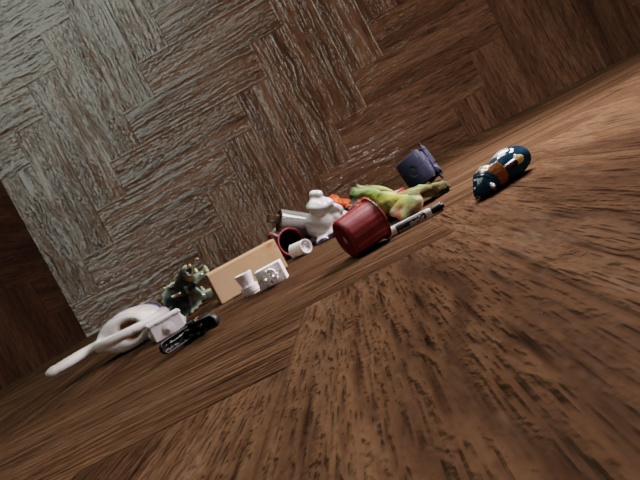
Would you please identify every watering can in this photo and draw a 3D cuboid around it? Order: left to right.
[{"bbox_3d":[-0.570,0.267,1.440,0.347,0.104,0.225,-27,3,1],"label":"watering can"}]

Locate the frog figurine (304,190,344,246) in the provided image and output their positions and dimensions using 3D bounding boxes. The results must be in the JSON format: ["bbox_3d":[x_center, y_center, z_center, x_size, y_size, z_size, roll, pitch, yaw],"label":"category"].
[{"bbox_3d":[0.005,-0.082,1.637,0.136,0.159,0.124,-26,2,29],"label":"frog figurine"}]

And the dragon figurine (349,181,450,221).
[{"bbox_3d":[0.211,-0.107,1.312,0.242,0.121,0.415,-8,13,19],"label":"dragon figurine"}]
